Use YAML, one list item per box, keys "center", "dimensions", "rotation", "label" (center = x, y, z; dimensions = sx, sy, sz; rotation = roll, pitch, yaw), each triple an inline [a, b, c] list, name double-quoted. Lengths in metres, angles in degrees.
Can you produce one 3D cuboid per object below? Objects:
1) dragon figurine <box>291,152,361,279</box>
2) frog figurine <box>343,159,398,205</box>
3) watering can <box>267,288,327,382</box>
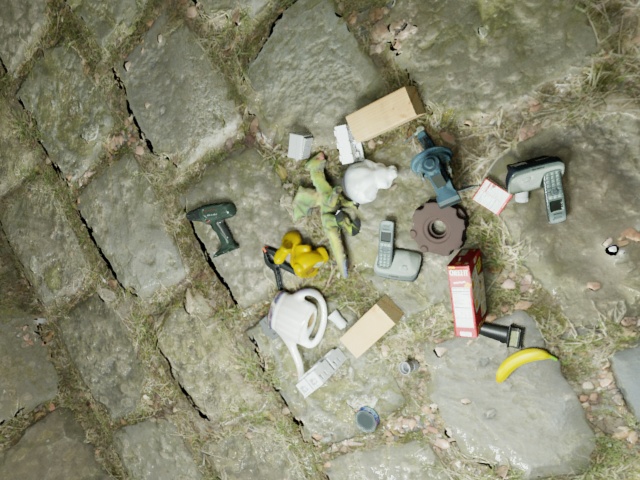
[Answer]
- center: [0.005, -0.087, 1.726]
  dimensions: [0.244, 0.406, 0.123]
  rotation: [14, 16, 40]
  label: "dragon figurine"
- center: [0.156, -0.184, 1.586]
  dimensions: [0.158, 0.140, 0.121]
  rotation: [-13, -33, 35]
  label: "frog figurine"
- center: [-0.095, 0.326, 1.862]
  dimensions: [0.226, 0.345, 0.104]
  rotation: [22, 11, 24]
  label: "watering can"
